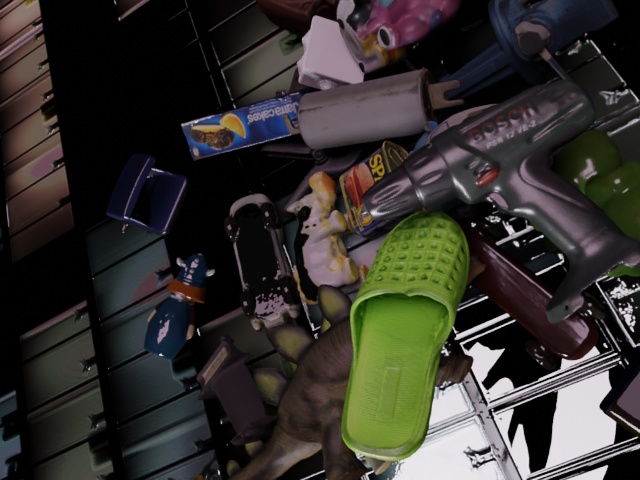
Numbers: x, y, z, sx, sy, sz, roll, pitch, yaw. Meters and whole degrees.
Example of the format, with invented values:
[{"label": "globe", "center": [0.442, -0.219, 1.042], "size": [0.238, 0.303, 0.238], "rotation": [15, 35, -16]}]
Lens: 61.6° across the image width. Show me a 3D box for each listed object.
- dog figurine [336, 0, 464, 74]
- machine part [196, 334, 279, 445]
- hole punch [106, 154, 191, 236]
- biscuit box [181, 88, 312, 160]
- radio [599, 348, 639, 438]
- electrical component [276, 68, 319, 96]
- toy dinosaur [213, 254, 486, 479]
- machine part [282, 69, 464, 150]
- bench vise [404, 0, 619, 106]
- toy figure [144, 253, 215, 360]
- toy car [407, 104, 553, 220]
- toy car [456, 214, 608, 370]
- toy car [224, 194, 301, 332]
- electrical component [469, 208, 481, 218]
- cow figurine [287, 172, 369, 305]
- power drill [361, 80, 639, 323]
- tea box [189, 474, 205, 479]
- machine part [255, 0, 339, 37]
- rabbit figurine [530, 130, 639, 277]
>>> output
[{"label": "dog figurine", "center": [0.144, -0.316, 0.686], "size": [0.219, 0.191, 0.108], "rotation": [-29, 93, -8]}, {"label": "machine part", "center": [-0.104, 0.182, 0.640], "size": [0.084, 0.039, 0.139], "rotation": [-53, 44, 5]}, {"label": "hole punch", "center": [-0.288, -0.077, 0.853], "size": [0.116, 0.092, 0.142], "rotation": [15, 83, 31]}, {"label": "biscuit box", "center": [-0.103, -0.173, 0.808], "size": [0.203, 0.063, 0.059], "rotation": [-11, 106, 20]}, {"label": "radio", "center": [0.355, 0.090, 0.492], "size": [0.073, 0.131, 0.229], "rotation": [38, 90, 28]}, {"label": "electrical component", "center": [-0.023, -0.238, 0.828], "size": [0.094, 0.021, 0.063], "rotation": [7, 75, 26]}, {"label": "toy dinosaur", "center": [0.012, 0.182, 0.632], "size": [0.471, 0.105, 0.199], "rotation": [-48, 54, 5]}, {"label": "machine part", "center": [0.061, -0.162, 0.686], "size": [0.243, 0.079, 0.079], "rotation": [-5, 71, 28]}, {"label": "bench vise", "center": [0.224, -0.222, 0.643], "size": [0.241, 0.128, 0.224], "rotation": [-26, 23, 41]}, {"label": "toy figure", "center": [-0.202, 0.092, 0.773], "size": [0.058, 0.064, 0.154], "rotation": [-4, 61, 62]}, {"label": "toy car", "center": [0.180, -0.099, 0.602], "size": [0.162, 0.102, 0.109], "rotation": [-19, 68, 6]}, {"label": "toy car", "center": [0.219, 0.053, 0.608], "size": [0.202, 0.053, 0.089], "rotation": [43, 110, 29]}, {"label": "toy car", "center": [-0.079, 0.029, 0.745], "size": [0.074, 0.056, 0.202], "rotation": [-20, 67, 9]}, {"label": "electrical component", "center": [0.162, -0.072, 0.679], "size": [0.078, 0.045, 0.102], "rotation": [-23, 65, 13]}, {"label": "cow figurine", "center": [-0.001, -0.003, 0.713], "size": [0.098, 0.068, 0.167], "rotation": [-23, 69, 23]}, {"label": "power drill", "center": [0.182, -0.026, 0.509], "size": [0.232, 0.086, 0.207], "rotation": [-36, 70, 5]}, {"label": "tea box", "center": [-0.148, 0.379, 0.623], "size": [0.098, 0.068, 0.170], "rotation": [-48, 65, 27]}, {"label": "machine part", "center": [0.001, -0.428, 0.848], "size": [0.202, 0.087, 0.201], "rotation": [35, 88, 27]}, {"label": "rabbit figurine", "center": [0.313, -0.042, 0.586], "size": [0.159, 0.121, 0.170], "rotation": [-37, 44, 16]}]
